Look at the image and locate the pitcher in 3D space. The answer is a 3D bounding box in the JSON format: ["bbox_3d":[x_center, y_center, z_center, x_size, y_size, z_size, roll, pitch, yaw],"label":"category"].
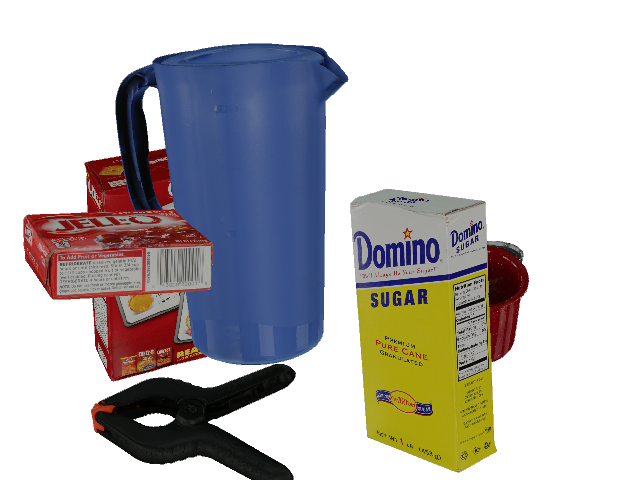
[{"bbox_3d":[-0.066,-0.032,0.842,0.144,0.243,0.149,-11,18,-28],"label":"pitcher"}]

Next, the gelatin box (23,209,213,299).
[{"bbox_3d":[-0.112,0.005,0.582,0.089,0.030,0.073,-3,17,-24],"label":"gelatin box"}]

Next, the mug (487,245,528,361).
[{"bbox_3d":[0.144,0.056,1.021,0.093,0.081,0.117,-9,40,-9],"label":"mug"}]

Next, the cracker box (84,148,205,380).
[{"bbox_3d":[-0.137,0.017,1.028,0.164,0.214,0.072,-12,35,-25],"label":"cracker box"}]

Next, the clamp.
[{"bbox_3d":[-0.098,0.141,0.880,0.171,0.039,0.120,10,37,2],"label":"clamp"}]

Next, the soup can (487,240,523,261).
[{"bbox_3d":[0.216,0.060,1.340,0.068,0.102,0.068,0,24,0],"label":"soup can"}]

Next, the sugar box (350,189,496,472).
[{"bbox_3d":[0.068,0.058,0.720,0.048,0.176,0.094,-18,18,-37],"label":"sugar box"}]
